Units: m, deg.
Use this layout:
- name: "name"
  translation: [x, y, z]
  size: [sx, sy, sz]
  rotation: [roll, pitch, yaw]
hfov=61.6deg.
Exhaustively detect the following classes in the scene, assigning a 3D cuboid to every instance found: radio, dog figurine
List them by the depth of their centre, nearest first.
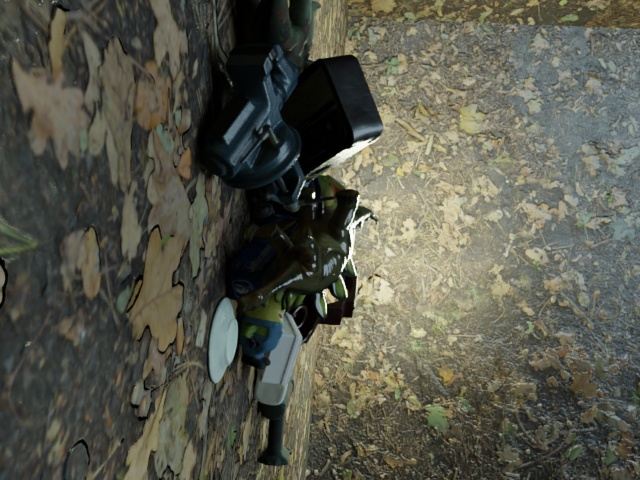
- name: "radio"
  translation: [-0.012, -0.174, 0.837]
  size: [0.230, 0.073, 0.131]
  rotation: [-24, -91, 54]
- name: "dog figurine"
  translation: [-0.002, -0.003, 1.120]
  size: [0.219, 0.191, 0.108]
  rotation: [-53, -167, -22]

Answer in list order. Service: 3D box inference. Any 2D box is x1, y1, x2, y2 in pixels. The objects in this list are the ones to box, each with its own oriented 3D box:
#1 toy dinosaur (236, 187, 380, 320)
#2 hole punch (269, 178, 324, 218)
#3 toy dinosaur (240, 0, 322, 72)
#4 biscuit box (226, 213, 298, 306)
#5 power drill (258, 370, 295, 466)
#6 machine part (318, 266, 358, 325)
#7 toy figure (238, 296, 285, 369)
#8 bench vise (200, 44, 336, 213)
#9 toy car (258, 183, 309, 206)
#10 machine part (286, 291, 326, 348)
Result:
- name: "toy dinosaur"
  translation: [0.007, 0.010, 0.920]
  size: [0.471, 0.105, 0.198]
  rotation: [-40, 136, -49]
- name: "hole punch"
  translation: [-0.040, -0.066, 1.053]
  size: [0.092, 0.116, 0.142]
  rotation: [36, 37, -45]
- name: "toy dinosaur"
  translation: [-0.064, -0.308, 0.853]
  size: [0.405, 0.131, 0.192]
  rotation: [-14, 108, -79]
- name: "biscuit box"
  translation: [-0.088, 0.027, 0.910]
  size: [0.203, 0.059, 0.062]
  rotation: [-57, 154, -55]
- name: "power drill"
  translation: [-0.097, 0.426, 1.313]
  size: [0.232, 0.086, 0.207]
  rotation: [-7, 105, -86]
- name: "machine part"
  translation: [0.004, 0.139, 1.522]
  size: [0.201, 0.202, 0.087]
  rotation: [-81, 178, -46]
- name: "toy figure"
  translation: [-0.103, 0.131, 0.950]
  size: [0.082, 0.089, 0.180]
  rotation: [175, -70, -75]
- name: "bench vise"
  translation: [-0.068, -0.139, 0.744]
  size: [0.240, 0.129, 0.224]
  rotation: [63, 35, -47]
- name: "toy car"
  translation: [-0.070, -0.128, 0.988]
  size: [0.103, 0.109, 0.161]
  rotation: [-25, -128, 60]
- name: "machine part"
  translation: [-0.060, 0.166, 1.184]
  size: [0.179, 0.056, 0.179]
  rotation: [-36, 139, -39]
